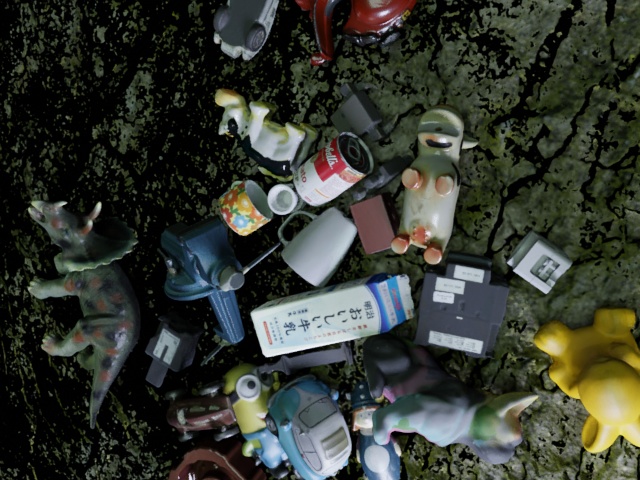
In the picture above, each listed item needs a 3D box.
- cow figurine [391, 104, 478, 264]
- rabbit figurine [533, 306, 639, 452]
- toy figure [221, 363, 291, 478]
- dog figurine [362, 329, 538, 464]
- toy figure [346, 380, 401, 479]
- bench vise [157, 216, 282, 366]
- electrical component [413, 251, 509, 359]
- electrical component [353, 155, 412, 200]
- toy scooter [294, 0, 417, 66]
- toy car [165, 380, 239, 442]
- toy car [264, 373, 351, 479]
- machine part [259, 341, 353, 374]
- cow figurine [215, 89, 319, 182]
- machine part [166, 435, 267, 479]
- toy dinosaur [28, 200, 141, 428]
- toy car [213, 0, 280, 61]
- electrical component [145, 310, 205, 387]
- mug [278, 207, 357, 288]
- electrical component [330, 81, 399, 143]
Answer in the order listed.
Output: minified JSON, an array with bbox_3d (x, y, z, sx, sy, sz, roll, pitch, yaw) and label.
[{"bbox_3d":[0.154,-0.081,0.715,0.086,0.127,0.194,12,115,19],"label":"cow figurine"},{"bbox_3d":[0.334,0.171,0.643,0.122,0.173,0.162,-11,88,17],"label":"rabbit figurine"},{"bbox_3d":[-0.098,0.285,0.861,0.089,0.082,0.180,-22,92,23],"label":"toy figure"},{"bbox_3d":[0.176,0.209,0.738,0.219,0.108,0.191,-8,63,4],"label":"dog figurine"},{"bbox_3d":[0.082,0.290,0.811,0.064,0.058,0.154,-15,90,-18],"label":"toy figure"},{"bbox_3d":[-0.160,0.072,0.823,0.224,0.129,0.240,13,127,41],"label":"bench vise"},{"bbox_3d":[0.194,0.085,0.737,0.115,0.058,0.134,11,100,10],"label":"electrical component"},{"bbox_3d":[0.089,-0.089,0.755,0.021,0.094,0.063,53,147,5],"label":"electrical component"},{"bbox_3d":[0.041,-0.306,0.741,0.184,0.075,0.135,12,100,21],"label":"toy scooter"},{"bbox_3d":[-0.199,0.281,0.874,0.202,0.053,0.089,-24,80,49],"label":"toy car"},{"bbox_3d":[-0.005,0.288,0.798,0.103,0.109,0.161,-17,95,62],"label":"toy car"},{"bbox_3d":[-0.018,0.184,0.827,0.139,0.084,0.039,-13,72,12],"label":"machine part"},{"bbox_3d":[-0.095,-0.160,0.814,0.167,0.068,0.098,31,112,15],"label":"cow figurine"},{"bbox_3d":[-0.174,0.425,0.918,0.180,0.056,0.179,3,99,19],"label":"machine part"},{"bbox_3d":[-0.377,0.118,0.927,0.192,0.131,0.404,-14,98,21],"label":"toy dinosaur"},{"bbox_3d":[-0.091,-0.365,0.792,0.073,0.056,0.201,32,107,7],"label":"toy car"},{"bbox_3d":[-0.255,0.191,0.922,0.075,0.048,0.119,25,105,15],"label":"electrical component"},{"bbox_3d":[-0.002,-0.002,0.796,0.110,0.080,0.107,44,97,16],"label":"mug"},{"bbox_3d":[0.062,-0.176,0.768,0.102,0.045,0.078,54,138,9],"label":"electrical component"}]
